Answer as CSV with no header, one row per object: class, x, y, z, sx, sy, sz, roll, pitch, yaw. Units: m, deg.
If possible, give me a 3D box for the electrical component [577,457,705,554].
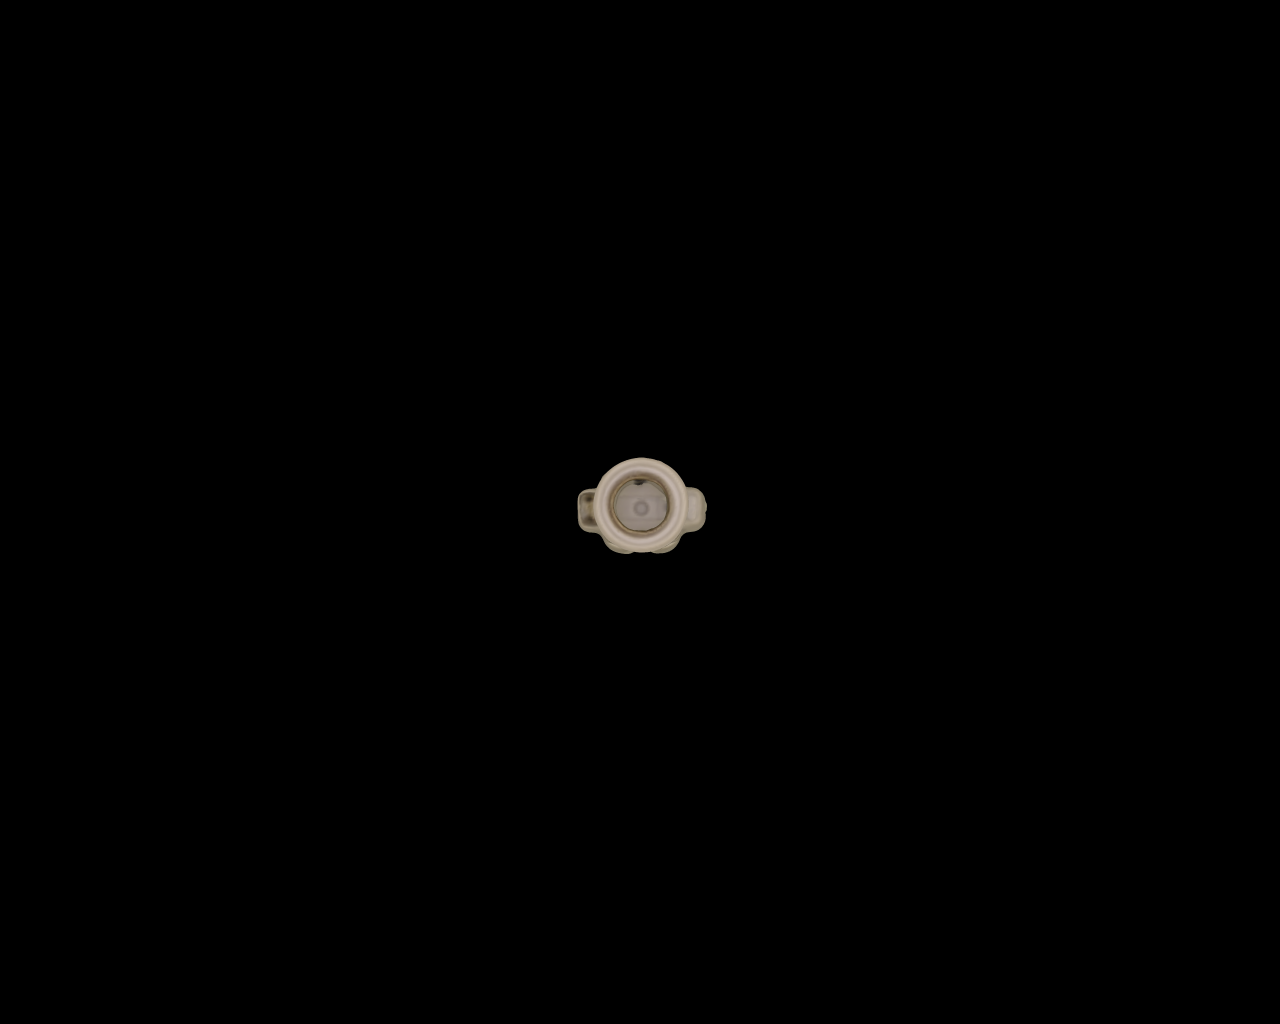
electrical component,0.001,-0.003,0.650,0.078,0.058,0.057,0,-4,0
